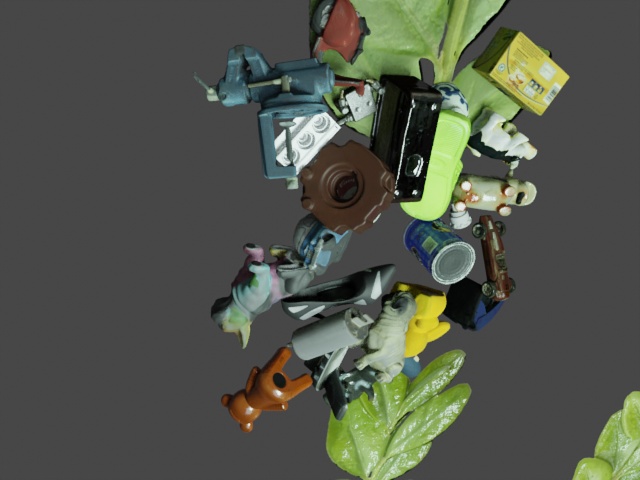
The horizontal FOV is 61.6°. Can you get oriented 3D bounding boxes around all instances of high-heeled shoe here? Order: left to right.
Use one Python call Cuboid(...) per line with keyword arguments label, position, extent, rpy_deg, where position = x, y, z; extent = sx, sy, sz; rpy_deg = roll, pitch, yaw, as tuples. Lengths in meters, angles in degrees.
Cuboid(label="high-heeled shoe", position=(0.036, 0.100, 1.174), extent=(0.249, 0.086, 0.145), rpy_deg=(-39, 132, 17))

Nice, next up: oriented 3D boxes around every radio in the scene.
Cuboid(label="radio", position=(0.156, -0.190, 1.034), extent=(0.073, 0.131, 0.229), rpy_deg=(-5, 120, -19))

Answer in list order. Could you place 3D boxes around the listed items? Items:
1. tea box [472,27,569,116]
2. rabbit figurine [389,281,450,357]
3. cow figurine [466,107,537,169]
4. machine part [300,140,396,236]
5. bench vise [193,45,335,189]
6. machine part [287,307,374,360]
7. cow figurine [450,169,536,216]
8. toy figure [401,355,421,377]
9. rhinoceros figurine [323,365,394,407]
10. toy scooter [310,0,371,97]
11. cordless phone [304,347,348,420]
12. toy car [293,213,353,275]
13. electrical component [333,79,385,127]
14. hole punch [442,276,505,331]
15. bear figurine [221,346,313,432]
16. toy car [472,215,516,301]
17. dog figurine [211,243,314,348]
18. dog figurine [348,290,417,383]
Cuboid(label="tea box", position=(0.404, -0.336, 1.079), extent=(0.169, 0.068, 0.098), rpy_deg=(27, 106, -29))
Cuboid(label="rabbit figurine", position=(0.232, 0.196, 1.289), extent=(0.162, 0.122, 0.173), rpy_deg=(12, 94, -49))
Cuboid(label="cow figurine", position=(0.387, -0.202, 1.149), extent=(0.167, 0.068, 0.098), rpy_deg=(29, 110, -27))
Cuboid(label="machine part", position=(0.049, -0.098, 1.003), extent=(0.179, 0.179, 0.056), rpy_deg=(-49, 162, 10))
Cuboid(label="bench vise", position=(-0.082, -0.203, 0.902), extent=(0.224, 0.129, 0.240), rpy_deg=(-6, 96, -1))
Cuboid(label="machine part", position=(0.020, 0.209, 1.191), extent=(0.243, 0.079, 0.079), rpy_deg=(-28, 130, 35))
Cuboid(label="cow figurine", position=(0.379, -0.106, 1.181), extent=(0.195, 0.127, 0.085), rpy_deg=(3, 115, -5))
Cuboid(label="toy figure", position=(0.203, 0.290, 1.367), extent=(0.064, 0.058, 0.154), rpy_deg=(-39, 119, -4))
Cuboid(label="rhinoceros figurine", position=(0.093, 0.354, 1.344), extent=(0.190, 0.073, 0.112), rpy_deg=(-40, 132, 13))
Cuboid(label="toy scooter", position=(0.033, -0.321, 0.934), extent=(0.135, 0.075, 0.183), rpy_deg=(23, 112, -4))
Cuboid(label="cordless phone", position=(0.038, 0.308, 1.241), extent=(0.089, 0.184, 0.146), rpy_deg=(17, 111, -22))
Cuboid(label="toy car", position=(-0.002, -0.003, 1.094), extent=(0.103, 0.161, 0.109), rpy_deg=(28, 123, 16))
Cuboid(label="electrical component", position=(0.073, -0.263, 1.014), extent=(0.102, 0.045, 0.078), rpy_deg=(-23, 122, -6))
Cuboid(label="hole punch", position=(0.372, 0.157, 1.313), extent=(0.092, 0.142, 0.115), rpy_deg=(17, 99, -31))
Cuboid(label="bear figurine", position=(-0.132, 0.358, 1.262), extent=(0.196, 0.120, 0.132), rpy_deg=(-46, 171, 39))
Cuboid(label="toy car", position=(0.408, 0.040, 1.248), extent=(0.089, 0.053, 0.202), rpy_deg=(-3, 84, -33))
Cuboid(label="dog figurine", position=(-0.123, 0.120, 1.126), extent=(0.191, 0.109, 0.219), rpy_deg=(5, 120, -25))
Cuboid(label="dog figurine", position=(0.172, 0.215, 1.208), extent=(0.190, 0.121, 0.172), rpy_deg=(-46, 135, 11))
